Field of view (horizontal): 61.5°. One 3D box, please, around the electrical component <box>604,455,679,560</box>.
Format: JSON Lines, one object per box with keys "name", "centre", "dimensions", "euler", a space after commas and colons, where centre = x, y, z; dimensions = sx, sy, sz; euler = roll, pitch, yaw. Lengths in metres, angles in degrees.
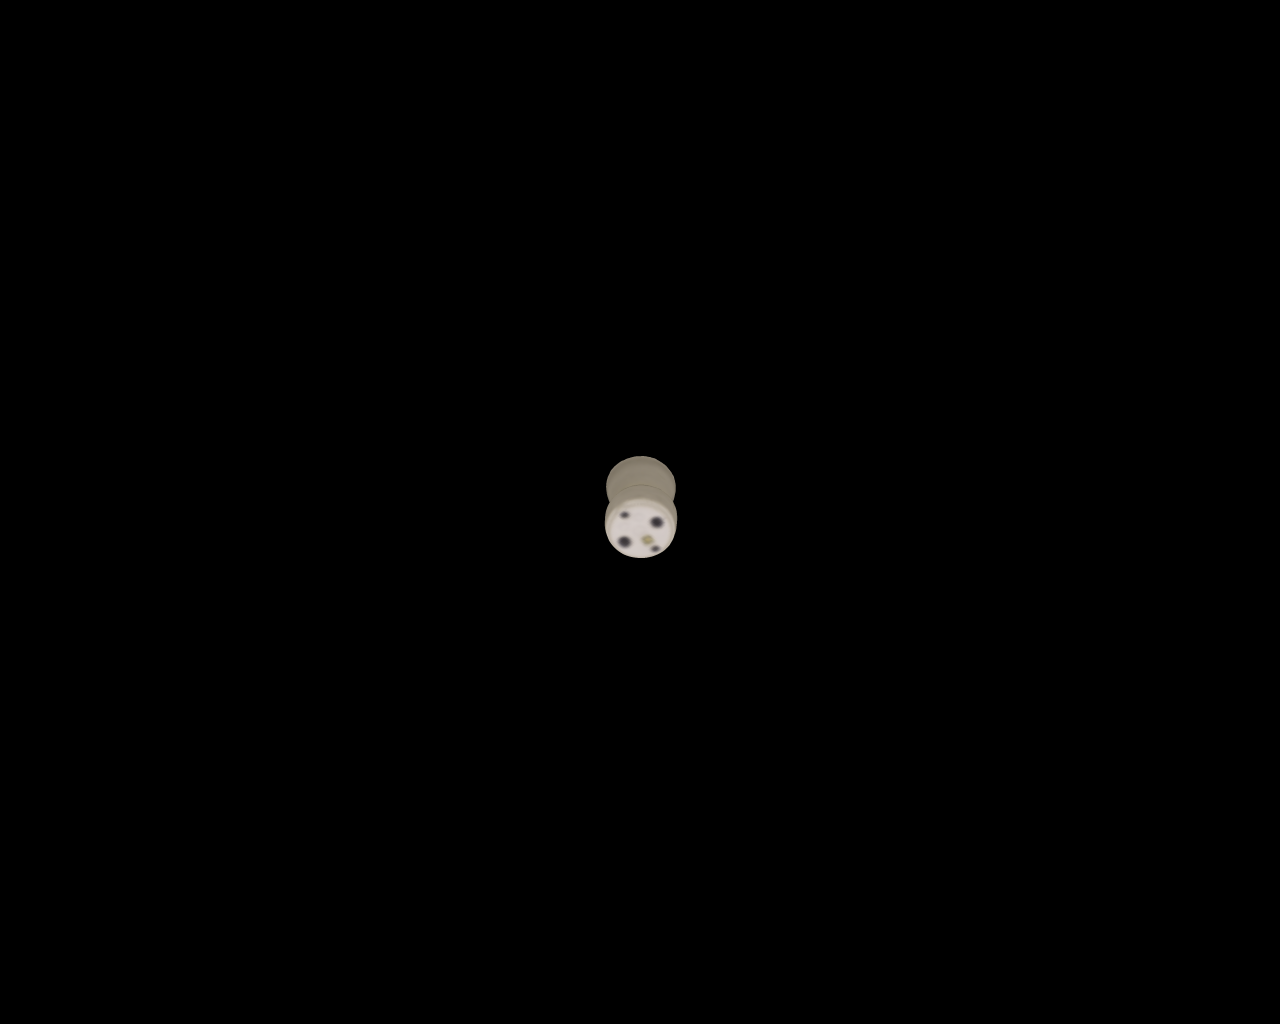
{"name": "electrical component", "centre": [0.001, -0.003, 0.650], "dimensions": [0.045, 0.044, 0.055], "euler": [0, 31, 0]}
